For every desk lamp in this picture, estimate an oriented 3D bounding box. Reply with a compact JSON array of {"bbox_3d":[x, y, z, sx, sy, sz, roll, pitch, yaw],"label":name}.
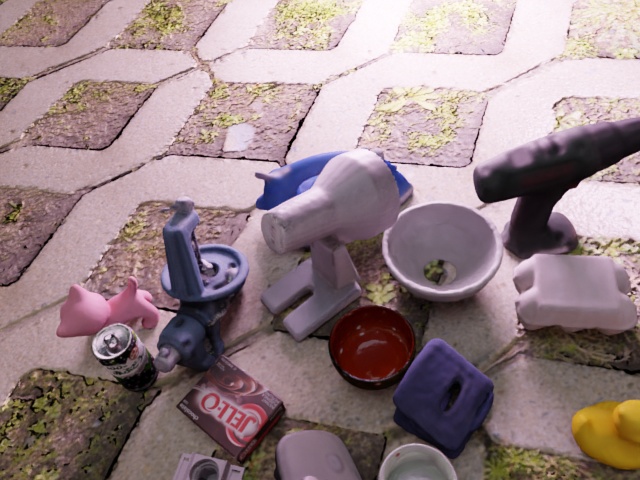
[{"bbox_3d":[0.007,0.003,0.777,0.203,0.214,0.117,-37,56,-18],"label":"desk lamp"}]

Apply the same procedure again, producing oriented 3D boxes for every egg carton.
[{"bbox_3d":[0.334,0.073,0.761,0.150,0.069,0.107,1,53,10],"label":"egg carton"}]

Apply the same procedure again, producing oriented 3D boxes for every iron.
[{"bbox_3d":[0.023,-0.088,0.891,0.258,0.142,0.118,-18,52,-5],"label":"iron"}]

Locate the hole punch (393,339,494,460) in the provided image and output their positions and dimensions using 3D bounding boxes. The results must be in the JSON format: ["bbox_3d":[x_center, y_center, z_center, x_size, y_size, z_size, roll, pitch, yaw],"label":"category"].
[{"bbox_3d":[0.151,0.188,0.688,0.100,0.091,0.109,27,61,26],"label":"hole punch"}]

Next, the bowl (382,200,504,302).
[{"bbox_3d":[0.173,0.027,0.819,0.167,0.075,0.167,-4,52,6],"label":"bowl"}]

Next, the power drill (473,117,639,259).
[{"bbox_3d":[0.322,-0.068,0.783,0.229,0.209,0.075,-11,52,1],"label":"power drill"}]

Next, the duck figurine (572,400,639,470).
[{"bbox_3d":[0.343,0.209,0.644,0.104,0.086,0.077,3,53,12],"label":"duck figurine"}]

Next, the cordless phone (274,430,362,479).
[{"bbox_3d":[-0.001,0.257,0.600,0.094,0.185,0.147,-24,52,-9],"label":"cordless phone"}]

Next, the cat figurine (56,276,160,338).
[{"bbox_3d":[-0.309,0.098,0.816,0.128,0.118,0.067,-33,54,-15],"label":"cat figurine"}]

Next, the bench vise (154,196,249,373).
[{"bbox_3d":[-0.159,0.063,0.754,0.121,0.220,0.207,-6,52,5],"label":"bench vise"}]
